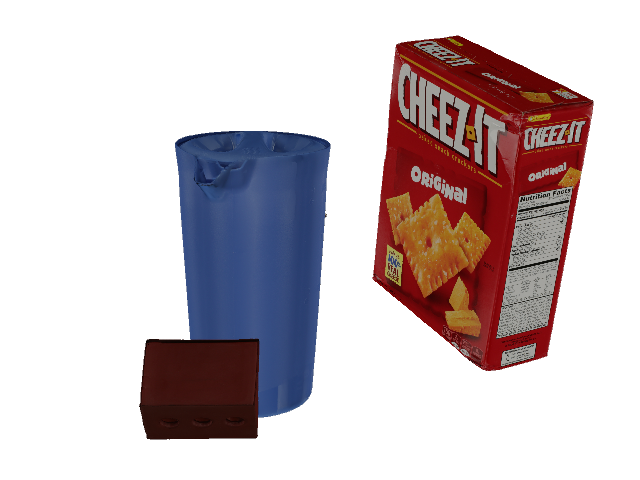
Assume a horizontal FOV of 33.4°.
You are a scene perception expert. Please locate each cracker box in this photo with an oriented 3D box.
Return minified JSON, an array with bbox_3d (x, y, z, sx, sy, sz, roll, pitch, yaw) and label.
[{"bbox_3d":[0.115,-0.031,0.827,0.072,0.214,0.164,-12,31,-27],"label":"cracker box"}]

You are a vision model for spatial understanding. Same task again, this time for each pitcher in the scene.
[{"bbox_3d":[-0.054,0.024,0.951,0.149,0.243,0.145,-5,17,-21],"label":"pitcher"}]

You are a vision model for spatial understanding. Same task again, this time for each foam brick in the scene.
[{"bbox_3d":[-0.080,0.101,0.725,0.078,0.051,0.053,-1,-37,-2],"label":"foam brick"}]
